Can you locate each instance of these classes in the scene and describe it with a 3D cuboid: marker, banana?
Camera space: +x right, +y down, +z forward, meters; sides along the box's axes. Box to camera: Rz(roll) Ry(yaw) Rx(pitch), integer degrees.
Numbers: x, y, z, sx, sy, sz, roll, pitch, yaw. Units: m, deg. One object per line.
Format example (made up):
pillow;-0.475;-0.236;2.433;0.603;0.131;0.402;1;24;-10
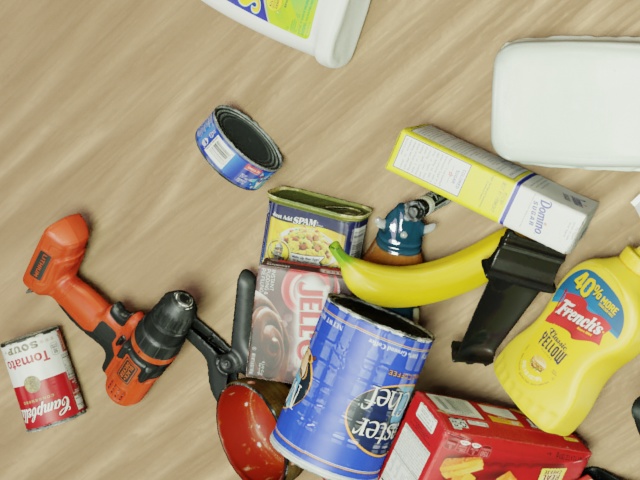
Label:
marker;0.099;-0.034;0.956;0.020;0.121;0.020;4;102;20
banana;0.104;0.026;0.968;0.197;0.037;0.070;-7;126;-15

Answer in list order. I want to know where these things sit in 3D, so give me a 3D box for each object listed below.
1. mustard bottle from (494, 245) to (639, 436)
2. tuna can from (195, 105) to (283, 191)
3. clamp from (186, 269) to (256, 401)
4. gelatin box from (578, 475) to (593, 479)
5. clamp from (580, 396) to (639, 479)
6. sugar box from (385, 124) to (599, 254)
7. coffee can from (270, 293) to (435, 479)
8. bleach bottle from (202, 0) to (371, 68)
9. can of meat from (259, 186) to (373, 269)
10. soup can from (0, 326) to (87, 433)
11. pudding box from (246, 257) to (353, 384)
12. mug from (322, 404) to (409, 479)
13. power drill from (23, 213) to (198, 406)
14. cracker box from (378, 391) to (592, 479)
mustard bottle;0.241;0.075;0.943;0.192;0.058;0.096;-55;41;19
tuna can;-0.079;-0.089;1.038;0.034;0.086;0.086;-44;82;23
clamp;-0.098;0.119;1.105;0.120;0.039;0.171;-9;97;34
gelatin box;0.215;0.261;0.949;0.030;0.073;0.089;37;128;40
clamp;0.307;0.234;0.886;0.210;0.036;0.164;49;155;32
sugar box;0.154;-0.047;0.948;0.176;0.093;0.048;30;108;15
coffee can;0.028;0.130;0.938;0.103;0.102;0.140;23;96;16
bleach bottle;-0.077;-0.253;1.025;0.251;0.068;0.103;23;106;19
can of meat;-0.007;0.001;1.040;0.102;0.057;0.084;15;106;19
soup can;-0.305;0.153;1.176;0.069;0.068;0.102;-17;92;23
pudding box;-0.018;0.078;1.003;0.090;0.039;0.113;8;104;5
mug;0.048;0.186;1.034;0.093;0.081;0.117;-20;91;23
power drill;-0.219;0.064;1.111;0.188;0.057;0.185;47;131;12
cracker box;0.127;0.255;0.973;0.164;0.072;0.214;14;108;-26
